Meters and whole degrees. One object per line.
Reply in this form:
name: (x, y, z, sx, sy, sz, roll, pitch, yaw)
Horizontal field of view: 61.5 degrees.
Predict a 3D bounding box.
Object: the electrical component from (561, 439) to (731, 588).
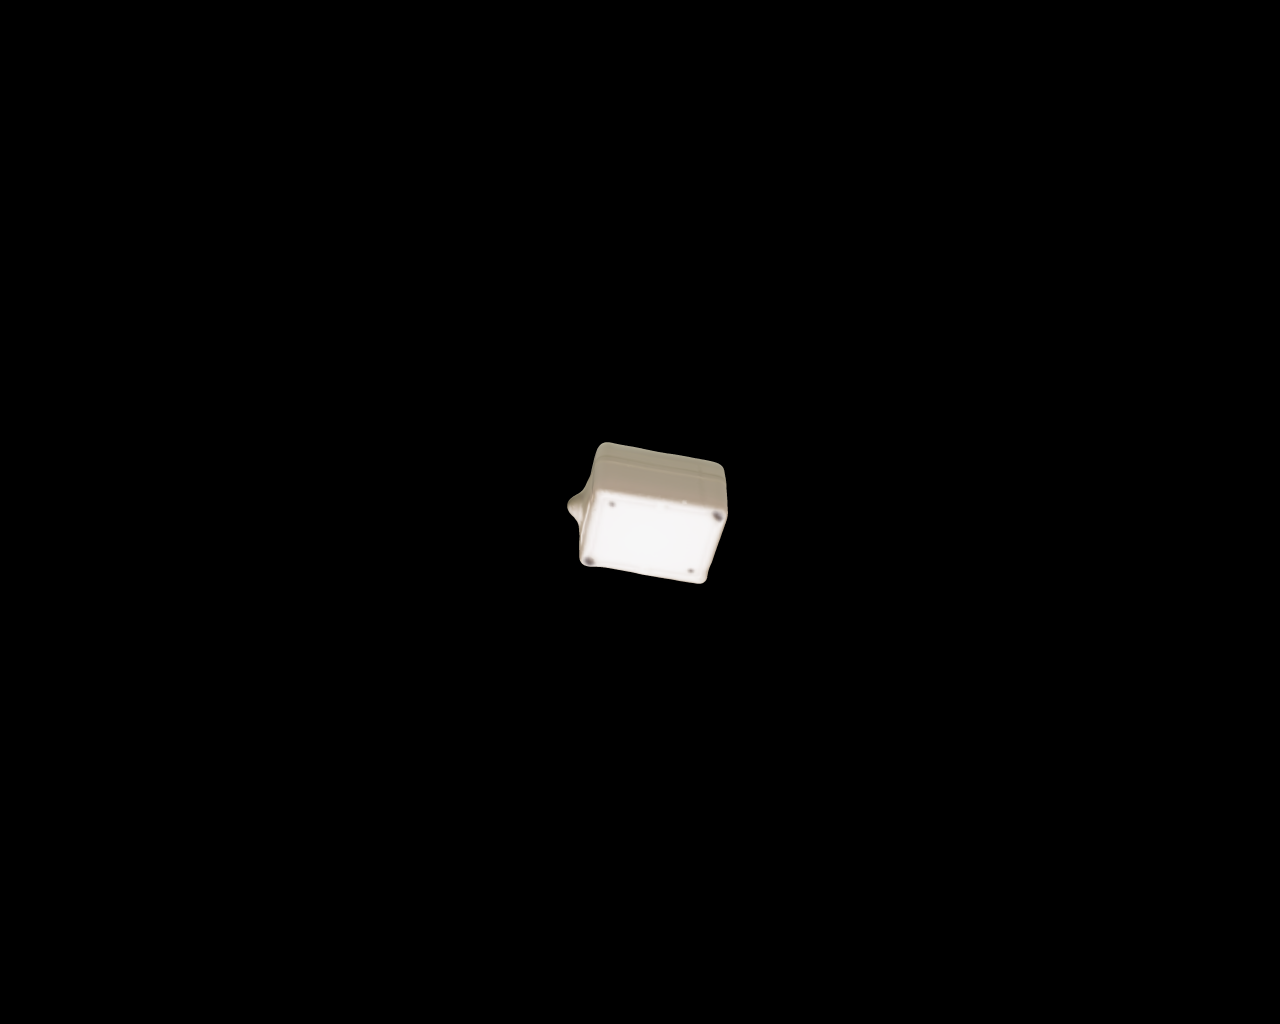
electrical component: (0.001, -0.003, 0.650, 0.096, 0.061, 0.061, 10, 37, -8)
